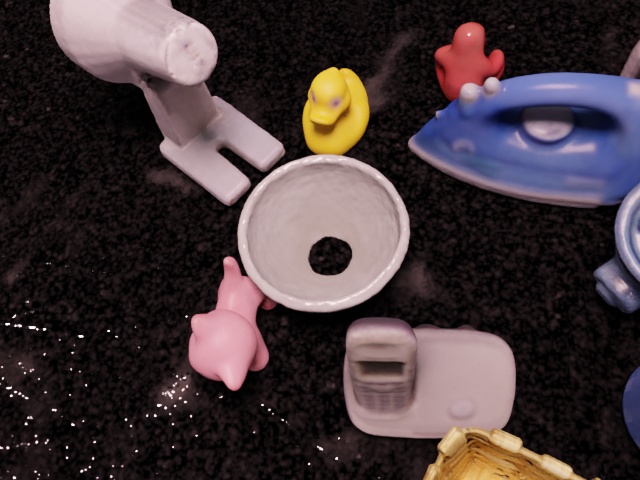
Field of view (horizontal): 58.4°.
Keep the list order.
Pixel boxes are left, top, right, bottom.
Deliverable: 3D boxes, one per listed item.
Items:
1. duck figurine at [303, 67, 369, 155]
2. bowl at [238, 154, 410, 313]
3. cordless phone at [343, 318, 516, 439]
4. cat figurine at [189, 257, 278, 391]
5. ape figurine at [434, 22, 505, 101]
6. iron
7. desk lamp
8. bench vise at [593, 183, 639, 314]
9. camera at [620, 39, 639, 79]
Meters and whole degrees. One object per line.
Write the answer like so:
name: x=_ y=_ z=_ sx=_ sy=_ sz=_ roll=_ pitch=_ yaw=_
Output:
duck figurine: x=0.015 y=-0.156 z=0.640 sx=0.077 sy=0.086 sz=0.104 roll=16 pitch=70 yaw=14
bowl: x=0.005 y=0.002 z=0.580 sx=0.167 sy=0.075 sz=0.167 roll=-3 pitch=67 yaw=6
cordless phone: x=0.089 y=0.106 z=0.464 sx=0.147 sy=0.185 sz=0.094 roll=-4 pitch=66 yaw=6
cat figurine: x=-0.085 y=0.079 z=0.535 sx=0.067 sy=0.118 sz=0.128 roll=1 pitch=67 yaw=8
ape figurine: x=0.165 y=-0.203 z=0.638 sx=0.077 sy=0.092 sz=0.076 roll=25 pitch=72 yaw=17
iron: x=0.218 y=-0.118 z=0.568 sx=0.258 sy=0.141 sz=0.118 roll=6 pitch=68 yaw=10
desk lamp: x=-0.153 y=-0.170 z=0.597 sx=0.202 sy=0.214 sz=0.118 roll=37 pitch=76 yaw=20
bench vise: x=0.338 y=-0.039 z=0.476 sx=0.121 sy=0.220 sz=0.207 roll=39 pitch=77 yaw=20
camera: x=0.418 y=-0.179 z=0.591 sx=0.137 sy=0.101 sz=0.143 roll=-31 pitch=67 yaw=-6
